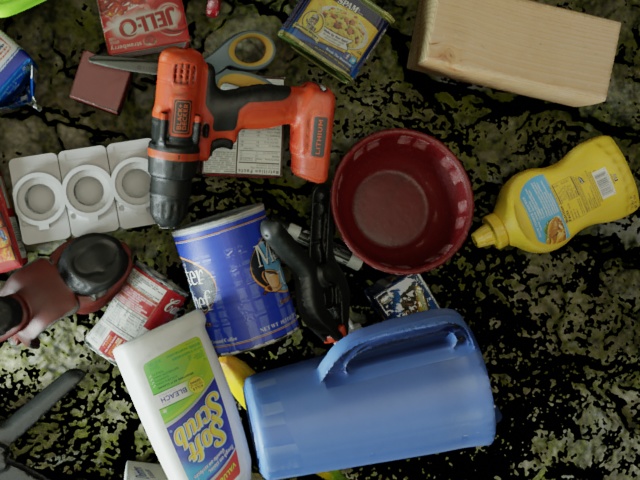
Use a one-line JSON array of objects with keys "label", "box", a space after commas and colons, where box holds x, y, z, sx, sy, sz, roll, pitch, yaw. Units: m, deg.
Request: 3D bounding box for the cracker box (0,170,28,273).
[{"label": "cracker box", "box": [-0.427, -0.021, 1.095, 0.213, 0.072, 0.164, -17, 95, -7]}]

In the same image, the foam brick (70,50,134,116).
[{"label": "foam brick", "box": [-0.227, -0.164, 1.116, 0.053, 0.078, 0.051, 19, 91, -10]}]

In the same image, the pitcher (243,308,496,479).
[{"label": "pitcher", "box": [0.047, 0.159, 1.084, 0.242, 0.145, 0.149, -11, 86, -7]}]

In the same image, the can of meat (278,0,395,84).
[{"label": "can of meat", "box": [0.016, -0.231, 1.162, 0.102, 0.057, 0.084, 33, 90, -9]}]

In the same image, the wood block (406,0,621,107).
[{"label": "wood block", "box": [0.211, -0.214, 1.178, 0.206, 0.090, 0.091, 11, 91, -9]}]

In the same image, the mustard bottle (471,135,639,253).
[{"label": "mustard bottle", "box": [0.259, -0.039, 1.211, 0.191, 0.058, 0.096, -25, 97, -7]}]

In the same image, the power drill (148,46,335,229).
[{"label": "power drill", "box": [-0.083, -0.099, 1.097, 0.187, 0.057, 0.184, 1, 105, -21]}]

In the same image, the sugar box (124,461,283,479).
[{"label": "sugar box", "box": [-0.124, 0.277, 1.149, 0.176, 0.093, 0.048, 5, 92, -9]}]

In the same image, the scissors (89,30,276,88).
[{"label": "scissors", "box": [-0.128, -0.191, 1.100, 0.201, 0.016, 0.096, 20, 89, -23]}]

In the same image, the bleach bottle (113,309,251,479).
[{"label": "bleach bottle", "box": [-0.114, 0.203, 1.081, 0.102, 0.068, 0.251, -25, 89, -20]}]

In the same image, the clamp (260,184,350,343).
[{"label": "clamp", "box": [0.000, 0.027, 1.150, 0.120, 0.039, 0.171, -42, 122, -40]}]

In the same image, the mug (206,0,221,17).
[{"label": "mug", "box": [-0.106, -0.293, 1.125, 0.093, 0.081, 0.117, 5, 92, -9]}]

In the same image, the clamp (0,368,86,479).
[{"label": "clamp", "box": [-0.339, 0.219, 1.139, 0.210, 0.036, 0.164, 1, 92, -9]}]

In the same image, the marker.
[{"label": "marker", "box": [-0.008, 0.001, 1.190, 0.121, 0.020, 0.020, 25, 89, -10]}]

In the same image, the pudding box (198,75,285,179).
[{"label": "pudding box", "box": [-0.085, -0.124, 1.161, 0.090, 0.039, 0.113, 2, 95, -12]}]

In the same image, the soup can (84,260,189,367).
[{"label": "soup can", "box": [-0.196, 0.082, 1.139, 0.068, 0.068, 0.102, 34, 88, -10]}]

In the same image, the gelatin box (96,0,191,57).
[{"label": "gelatin box", "box": [-0.188, -0.236, 1.136, 0.089, 0.030, 0.073, -12, 88, -11]}]

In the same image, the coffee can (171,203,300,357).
[{"label": "coffee can", "box": [-0.089, 0.042, 1.136, 0.102, 0.103, 0.140, -17, 96, -8]}]

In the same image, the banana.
[{"label": "banana", "box": [-0.041, 0.196, 1.172, 0.198, 0.070, 0.037, 44, 66, -2]}]

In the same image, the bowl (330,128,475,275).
[{"label": "bowl", "box": [0.085, -0.039, 1.176, 0.162, 0.055, 0.162, 2, 82, -11]}]
